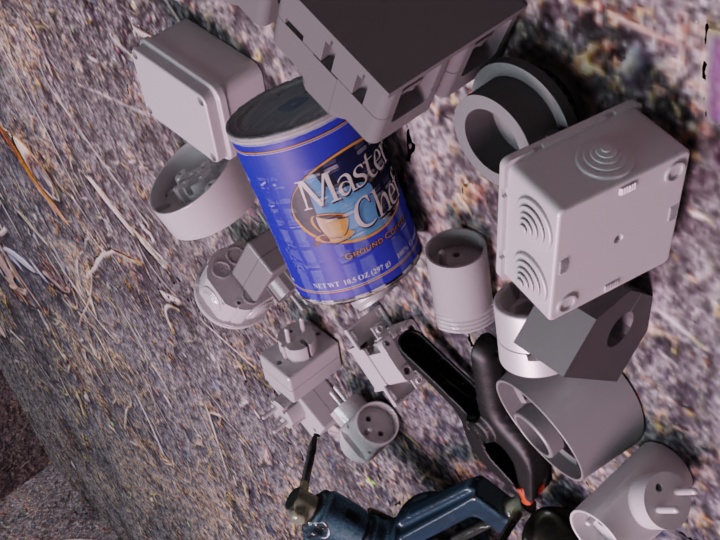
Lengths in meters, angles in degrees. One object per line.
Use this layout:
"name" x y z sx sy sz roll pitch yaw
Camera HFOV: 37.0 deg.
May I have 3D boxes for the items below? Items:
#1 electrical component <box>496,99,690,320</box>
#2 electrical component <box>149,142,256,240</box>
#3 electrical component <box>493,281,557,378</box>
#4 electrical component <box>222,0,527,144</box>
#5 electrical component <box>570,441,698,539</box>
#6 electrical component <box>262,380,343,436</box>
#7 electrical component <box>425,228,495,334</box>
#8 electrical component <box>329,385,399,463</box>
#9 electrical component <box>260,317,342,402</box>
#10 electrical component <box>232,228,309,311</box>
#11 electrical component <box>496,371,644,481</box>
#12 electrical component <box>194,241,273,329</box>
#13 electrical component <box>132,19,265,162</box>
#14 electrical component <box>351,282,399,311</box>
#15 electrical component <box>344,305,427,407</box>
"electrical component" 0.123 -0.030 0.572 0.048 0.100 0.099 51 158 38
"electrical component" -0.145 -0.076 0.984 0.099 0.099 0.064 20 145 50
"electrical component" 0.117 0.036 0.717 0.055 0.055 0.047 25 138 47
"electrical component" -0.012 -0.172 0.618 0.186 0.105 0.060 48 155 13
"electrical component" 0.189 0.151 0.706 0.043 0.077 0.079 56 155 -3
"electrical component" -0.070 0.144 1.149 0.083 0.076 0.047 50 155 8
"electrical component" 0.073 0.014 0.776 0.043 0.043 0.081 32 147 39
"electrical component" -0.003 0.149 1.076 0.079 0.043 0.077 49 155 9
"electrical component" -0.060 0.078 1.061 0.047 0.066 0.076 35 149 34
"electrical component" -0.074 0.006 1.016 0.075 0.047 0.083 52 155 5
"electrical component" 0.146 0.097 0.759 0.099 0.064 0.099 50 168 14
"electrical component" -0.123 0.015 1.076 0.080 0.080 0.051 51 150 6
"electrical component" -0.135 -0.152 0.913 0.113 0.057 0.078 37 150 33
"electrical component" 0.000 0.000 0.884 0.055 0.045 0.045 55 155 -2
"electrical component" 0.029 0.072 0.928 0.081 0.042 0.064 56 151 -5
